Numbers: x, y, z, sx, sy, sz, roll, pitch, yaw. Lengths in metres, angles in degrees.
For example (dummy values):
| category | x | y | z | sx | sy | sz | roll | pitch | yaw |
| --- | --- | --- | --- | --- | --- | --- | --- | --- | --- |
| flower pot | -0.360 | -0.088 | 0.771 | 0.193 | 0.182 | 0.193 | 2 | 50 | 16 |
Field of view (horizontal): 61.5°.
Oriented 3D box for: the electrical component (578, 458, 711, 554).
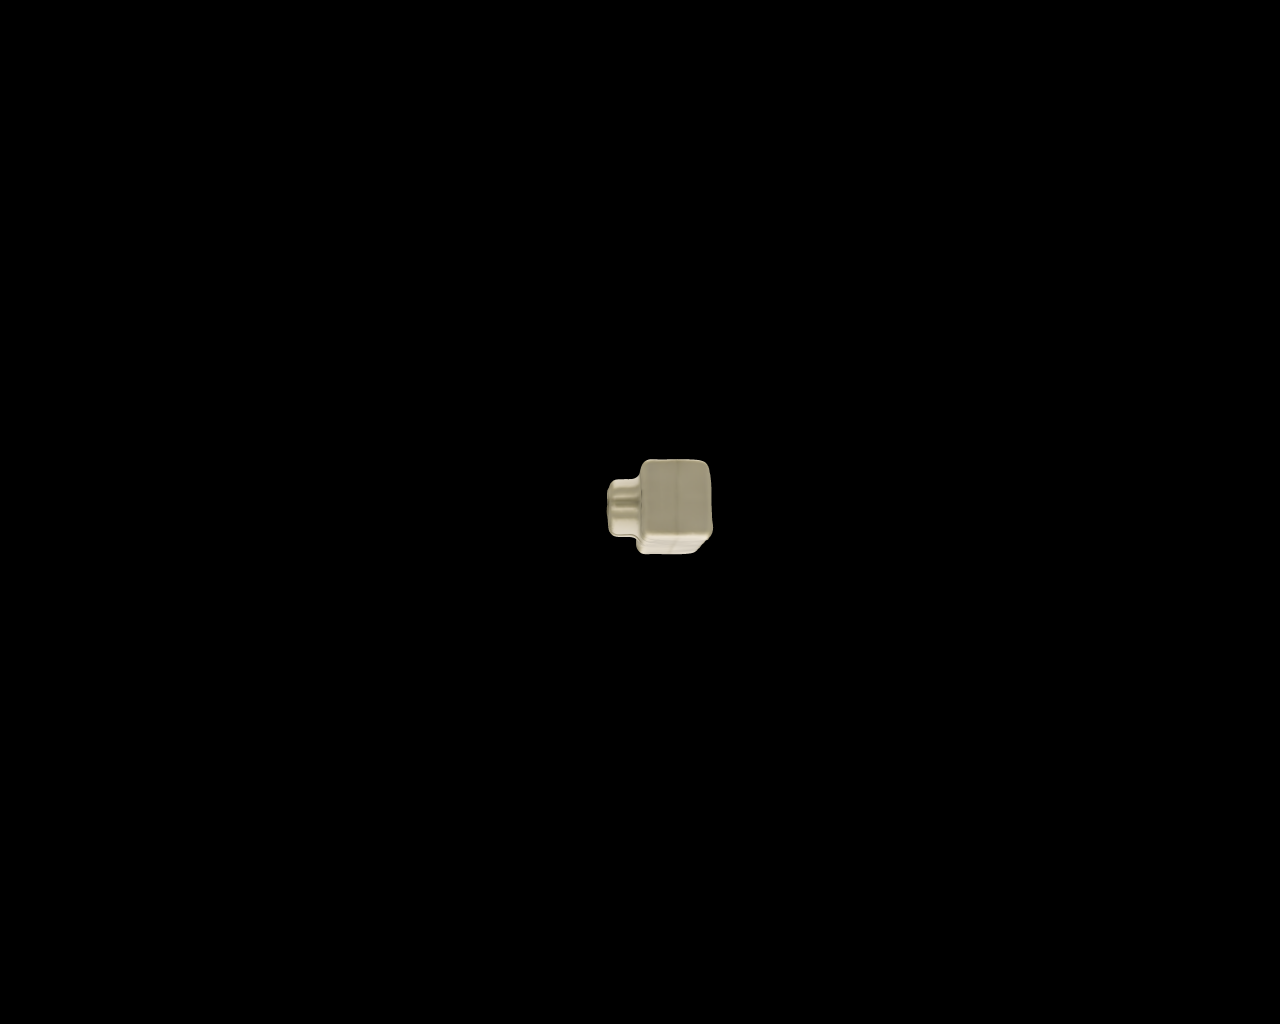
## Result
| category | x | y | z | sx | sy | sz | roll | pitch | yaw |
| --- | --- | --- | --- | --- | --- | --- | --- | --- | --- |
| electrical component | 0.001 | -0.003 | 0.650 | 0.077 | 0.047 | 0.065 | 1 | -11 | -4 |
